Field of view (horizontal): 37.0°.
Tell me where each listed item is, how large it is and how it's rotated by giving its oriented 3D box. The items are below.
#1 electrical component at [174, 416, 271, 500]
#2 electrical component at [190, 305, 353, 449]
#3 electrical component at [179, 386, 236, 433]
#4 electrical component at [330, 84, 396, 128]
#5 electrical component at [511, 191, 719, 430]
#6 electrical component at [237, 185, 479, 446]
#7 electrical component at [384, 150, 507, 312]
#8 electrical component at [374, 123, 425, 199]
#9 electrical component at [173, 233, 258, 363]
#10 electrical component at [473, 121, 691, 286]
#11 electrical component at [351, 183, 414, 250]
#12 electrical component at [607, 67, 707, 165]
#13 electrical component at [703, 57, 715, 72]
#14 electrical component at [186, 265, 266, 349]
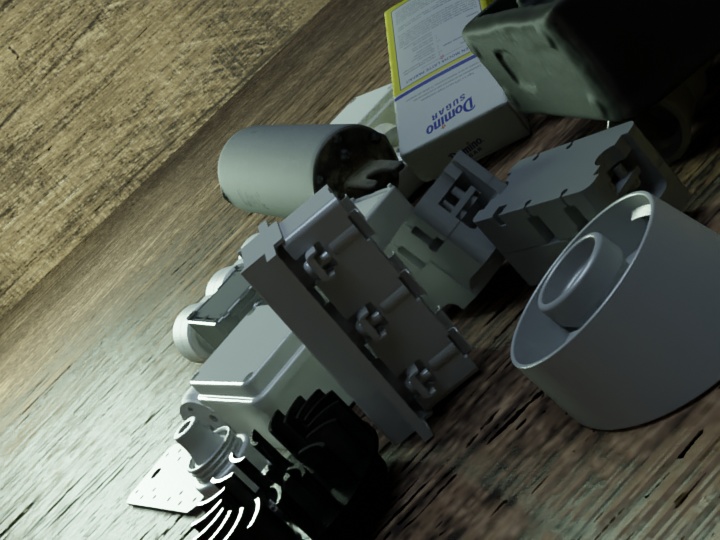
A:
[{"bbox_3d":[-0.080,0.111,0.621,0.048,0.062,0.048,-39,17,14],"label":"electrical component"},{"bbox_3d":[-0.050,0.064,0.677,0.078,0.057,0.113,-50,17,-22],"label":"electrical component"},{"bbox_3d":[-0.094,0.086,0.749,0.045,0.045,0.055,-25,24,47],"label":"electrical component"},{"bbox_3d":[0.001,-0.116,1.013,0.108,0.056,0.109,-48,17,-17],"label":"electrical component"},{"bbox_3d":[0.112,0.018,0.446,0.099,0.064,0.099,-53,8,10],"label":"electrical component"},{"bbox_3d":[0.001,0.021,0.551,0.063,0.121,0.078,-40,17,3],"label":"electrical component"},{"bbox_3d":[0.052,-0.016,0.607,0.050,0.056,0.089,-52,-2,-27],"label":"electrical component"},{"bbox_3d":[0.030,-0.098,0.888,0.077,0.044,0.079,-46,46,-8],"label":"electrical component"},{"bbox_3d":[-0.108,0.023,0.928,0.138,0.052,0.074,-50,17,-23],"label":"electrical component"},{"bbox_3d":[0.110,-0.027,0.532,0.050,0.055,0.089,-51,18,-26],"label":"electrical component"},{"bbox_3d":[0.000,0.000,0.714,0.096,0.061,0.062,-50,17,-25],"label":"electrical component"},{"bbox_3d":[0.166,-0.091,0.590,0.044,0.044,0.065,-27,18,44],"label":"electrical component"},{"bbox_3d":[0.179,-0.121,0.645,0.061,0.035,0.035,-34,19,37],"label":"electrical component"},{"bbox_3d":[-0.078,0.037,0.804,0.061,0.061,0.096,-48,17,-17],"label":"electrical component"}]
